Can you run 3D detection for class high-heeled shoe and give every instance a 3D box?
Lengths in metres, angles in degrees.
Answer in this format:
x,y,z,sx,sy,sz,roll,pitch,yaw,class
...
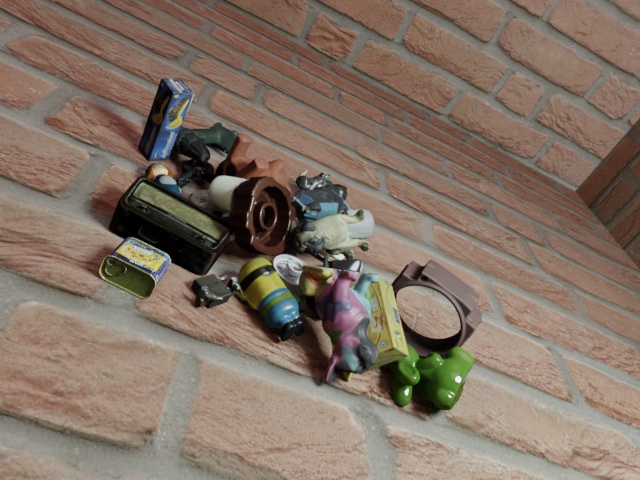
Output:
x,y,z,sx,sy,sz,roll,pitch,yaw,class
0.046,0.115,1.247,0.086,0.145,0.248,-2,-10,24,high-heeled shoe

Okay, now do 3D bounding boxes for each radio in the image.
x,y,z,sx,sy,sz,roll,pitch,yaw,class
-0.303,-0.028,1.106,0.229,0.073,0.131,28,30,-7,radio

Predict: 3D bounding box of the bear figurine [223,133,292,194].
x,y,z,sx,sy,sz,roll,pitch,yaw,class
-0.135,-0.172,1.315,0.196,0.132,0.120,-4,55,-47,bear figurine

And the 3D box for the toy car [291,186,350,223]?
x,y,z,sx,sy,sz,roll,pitch,yaw,class
-0.007,-0.075,1.424,0.161,0.102,0.109,-11,42,-44,toy car

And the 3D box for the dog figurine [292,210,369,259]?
x,y,z,sx,sy,sz,roll,pitch,yaw,class
-0.002,-0.008,1.282,0.190,0.172,0.121,-5,74,-29,dog figurine

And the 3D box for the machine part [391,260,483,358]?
x,y,z,sx,sy,sz,roll,pitch,yaw,class
0.238,0.163,1.196,0.201,0.201,0.087,37,32,9,machine part

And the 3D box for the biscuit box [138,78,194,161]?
x,y,z,sx,sy,sz,roll,pitch,yaw,class
-0.375,-0.286,1.298,0.059,0.202,0.063,-13,53,-48,biscuit box

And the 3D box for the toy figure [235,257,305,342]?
x,y,z,sx,sy,sz,roll,pitch,yaw,class
-0.095,0.113,1.073,0.082,0.089,0.180,5,36,-51,toy figure

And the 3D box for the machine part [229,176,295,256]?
x,y,z,sx,sy,sz,roll,pitch,yaw,class
-0.125,-0.051,1.174,0.056,0.179,0.179,3,14,32,machine part

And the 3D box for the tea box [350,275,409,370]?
x,y,z,sx,sy,sz,roll,pitch,yaw,class
0.113,0.171,1.119,0.068,0.098,0.170,37,36,-46,tea box

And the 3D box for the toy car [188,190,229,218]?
x,y,z,sx,sy,sz,roll,pitch,yaw,class
-0.221,-0.084,1.286,0.201,0.056,0.074,-6,46,-47,toy car

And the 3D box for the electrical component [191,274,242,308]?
x,y,z,sx,sy,sz,roll,pitch,yaw,class
-0.201,0.095,1.044,0.102,0.045,0.078,-8,49,-49,electrical component

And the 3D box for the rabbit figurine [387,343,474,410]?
x,y,z,sx,sy,sz,roll,pitch,yaw,class
0.206,0.281,1.113,0.170,0.121,0.159,25,32,26,rabbit figurine

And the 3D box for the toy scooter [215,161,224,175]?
x,y,z,sx,sy,sz,roll,pitch,yaw,class
-0.184,-0.160,1.423,0.135,0.075,0.184,40,26,11,toy scooter

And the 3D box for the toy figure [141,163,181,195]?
x,y,z,sx,sy,sz,roll,pitch,yaw,class
-0.360,-0.132,1.230,0.064,0.058,0.155,32,18,-51,toy figure

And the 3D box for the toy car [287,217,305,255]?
x,y,z,sx,sy,sz,roll,pitch,yaw,class
-0.081,-0.043,1.339,0.089,0.053,0.202,36,16,-47,toy car

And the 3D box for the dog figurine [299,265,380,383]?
x,y,z,sx,sy,sz,roll,pitch,yaw,class
0.032,0.164,1.049,0.192,0.219,0.108,4,-8,36,dog figurine

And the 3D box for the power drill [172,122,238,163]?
x,y,z,sx,sy,sz,roll,pitch,yaw,class
-0.312,-0.261,1.428,0.232,0.085,0.207,31,30,27,power drill

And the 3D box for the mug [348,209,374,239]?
x,y,z,sx,sy,sz,roll,pitch,yaw,class
0.082,-0.053,1.502,0.107,0.080,0.110,-2,47,-33,mug

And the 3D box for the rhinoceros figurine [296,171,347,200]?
x,y,z,sx,sy,sz,roll,pitch,yaw,class
0.005,-0.136,1.524,0.190,0.112,0.073,12,37,-46,rhinoceros figurine
